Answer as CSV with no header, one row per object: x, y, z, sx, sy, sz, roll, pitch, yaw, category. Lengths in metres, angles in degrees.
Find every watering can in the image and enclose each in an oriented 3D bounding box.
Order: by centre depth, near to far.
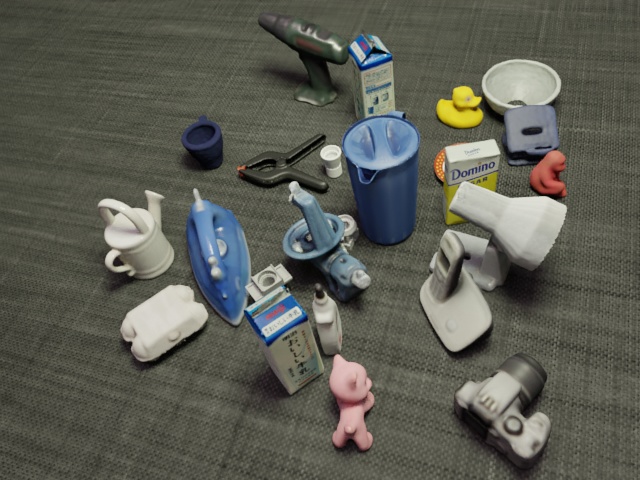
-0.365,-0.021,1.124,0.100,0.194,0.173,-2,53,9,watering can

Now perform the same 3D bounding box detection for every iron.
-0.199,0.026,1.092,0.118,0.142,0.258,-19,53,-4,iron

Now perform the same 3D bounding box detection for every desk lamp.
0.296,-0.005,0.979,0.202,0.214,0.118,17,59,22,desk lamp

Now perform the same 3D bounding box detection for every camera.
0.295,0.243,0.866,0.137,0.101,0.142,-40,57,-19,camera

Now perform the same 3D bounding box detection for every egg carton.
-0.286,0.154,1.058,0.150,0.069,0.107,-35,56,-16,egg carton

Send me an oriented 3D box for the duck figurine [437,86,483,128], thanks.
0.313,-0.305,1.280,0.104,0.086,0.077,16,58,21,duck figurine

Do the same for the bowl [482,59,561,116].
0.443,-0.323,1.277,0.167,0.075,0.167,-5,53,7,bowl

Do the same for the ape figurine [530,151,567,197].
0.455,-0.136,1.124,0.076,0.092,0.078,18,59,22,ape figurine

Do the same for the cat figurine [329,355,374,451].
0.047,0.249,0.896,0.067,0.118,0.128,-3,53,9,cat figurine

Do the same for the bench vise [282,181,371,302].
0.016,-0.005,1.026,0.206,0.220,0.122,23,61,25,bench vise

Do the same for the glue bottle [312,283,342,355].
0.009,0.124,0.961,0.037,0.173,0.078,-8,53,5,glue bottle

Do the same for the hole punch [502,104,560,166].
0.439,-0.218,1.189,0.108,0.091,0.101,-5,53,7,hole punch

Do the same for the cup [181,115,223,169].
-0.260,-0.220,1.315,0.091,0.095,0.117,-10,53,3,cup

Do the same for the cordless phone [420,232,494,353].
0.227,0.085,0.943,0.094,0.185,0.147,-23,53,-6,cordless phone

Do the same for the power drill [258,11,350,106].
-0.032,-0.428,1.357,0.229,0.209,0.076,19,59,23,power drill
